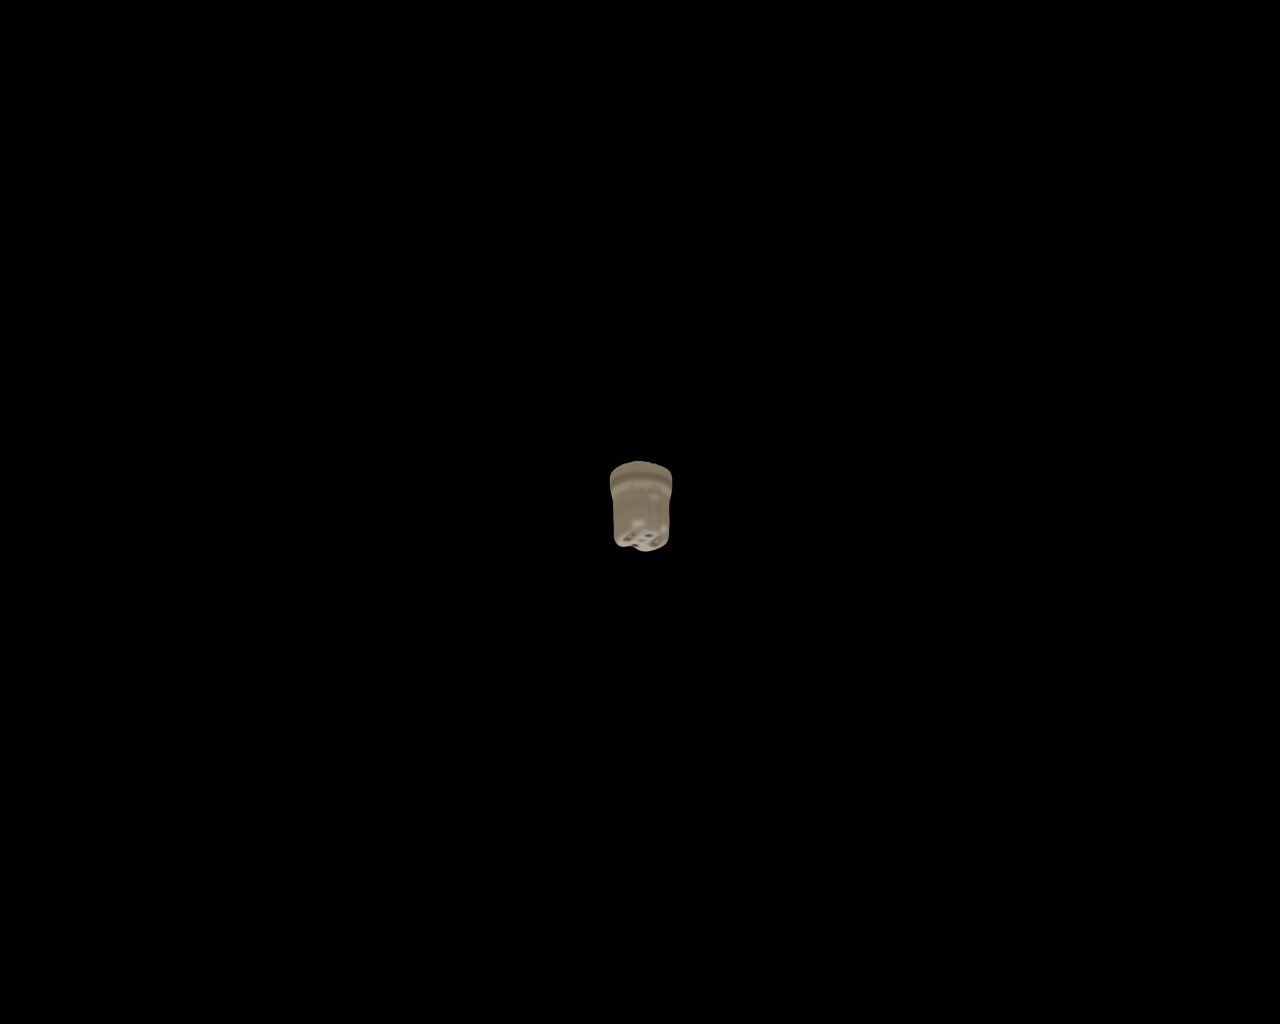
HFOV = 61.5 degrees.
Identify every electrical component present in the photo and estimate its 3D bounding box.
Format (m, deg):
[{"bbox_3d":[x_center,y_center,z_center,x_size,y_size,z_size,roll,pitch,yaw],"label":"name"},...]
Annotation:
[{"bbox_3d":[0.001,-0.003,0.650,0.040,0.046,0.040,0,-24,0],"label":"electrical component"}]
